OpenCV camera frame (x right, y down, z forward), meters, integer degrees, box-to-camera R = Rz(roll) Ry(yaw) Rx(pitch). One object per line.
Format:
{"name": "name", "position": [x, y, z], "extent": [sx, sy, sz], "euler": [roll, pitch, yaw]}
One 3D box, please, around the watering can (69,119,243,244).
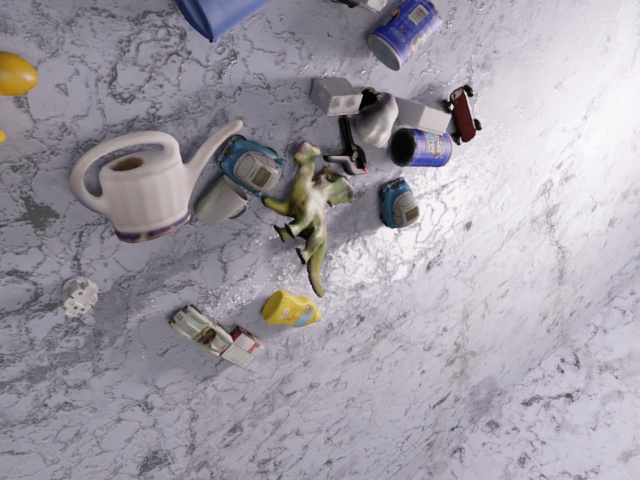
{"name": "watering can", "position": [-0.308, -0.119, 1.036], "extent": [0.350, 0.219, 0.106], "euler": [-19, 39, -24]}

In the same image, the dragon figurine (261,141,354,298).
{"name": "dragon figurine", "position": [0.004, -0.065, 1.293], "extent": [0.246, 0.402, 0.123], "euler": [-40, 38, -21]}

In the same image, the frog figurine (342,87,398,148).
{"name": "frog figurine", "position": [0.142, -0.278, 1.249], "extent": [0.122, 0.140, 0.156], "euler": [-5, -43, 33]}
